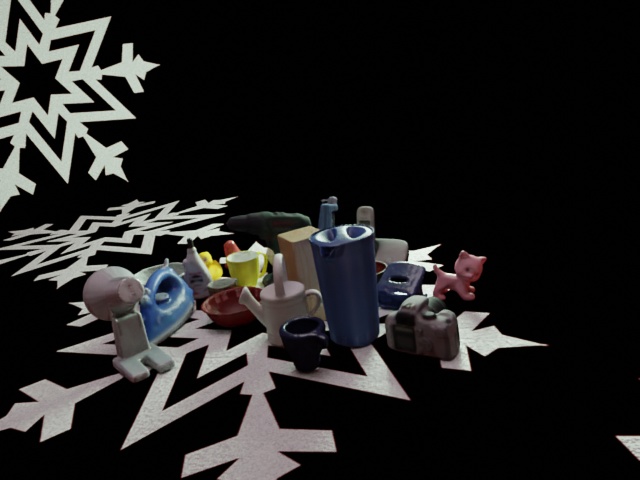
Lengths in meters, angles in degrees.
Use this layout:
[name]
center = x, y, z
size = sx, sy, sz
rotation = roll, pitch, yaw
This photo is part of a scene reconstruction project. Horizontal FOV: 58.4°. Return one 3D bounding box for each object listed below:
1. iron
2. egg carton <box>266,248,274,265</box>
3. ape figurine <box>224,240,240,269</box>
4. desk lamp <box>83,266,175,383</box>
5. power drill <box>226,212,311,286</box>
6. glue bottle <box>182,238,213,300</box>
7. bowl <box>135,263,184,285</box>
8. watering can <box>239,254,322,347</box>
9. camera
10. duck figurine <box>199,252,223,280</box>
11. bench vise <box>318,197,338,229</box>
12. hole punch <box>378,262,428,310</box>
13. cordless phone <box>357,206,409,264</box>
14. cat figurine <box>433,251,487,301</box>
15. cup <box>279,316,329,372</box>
[iron]
center = -0.398, 0.149, 1.409
size = 0.118, 0.141, 0.258
rotation = -7, 17, 5
[egg carton]
center = -0.086, 0.032, 1.754
size = 0.150, 0.069, 0.107
rotation = -4, 18, 13
[ape figurine]
center = -0.271, 0.045, 1.762
size = 0.076, 0.092, 0.078
rotation = -3, 18, 16
[desk lamp]
center = -0.413, 0.168, 1.235
size = 0.118, 0.214, 0.202
rotation = -21, 22, -35
[power drill]
center = -0.130, 0.018, 1.586
size = 0.230, 0.208, 0.075
rotation = -13, 18, -14
[glue bottle]
center = -0.340, 0.076, 1.557
size = 0.078, 0.173, 0.037
rotation = -10, 18, -6
[bowl]
center = -0.442, 0.126, 1.612
size = 0.167, 0.075, 0.167
rotation = -8, 17, 3
[watering can]
center = -0.087, 0.126, 1.247
size = 0.173, 0.194, 0.100
rotation = -13, 18, -15
[camera]
center = 0.219, 0.160, 1.155
size = 0.142, 0.101, 0.137
rotation = 4, 22, 35
[duck figurine]
center = -0.336, 0.076, 1.702
size = 0.077, 0.086, 0.105
rotation = -1, 19, 23
[bench vise]
center = 0.025, 0.005, 1.535
size = 0.121, 0.220, 0.208
rotation = -2, 19, 19
[hole punch]
center = 0.193, 0.109, 1.346
size = 0.108, 0.091, 0.101
rotation = 3, 21, 33
[cordless phone]
center = 0.162, 0.001, 1.542
size = 0.147, 0.185, 0.094
rotation = 1, 20, 27
[cat figurine]
center = 0.325, 0.077, 1.340
size = 0.127, 0.118, 0.067
rotation = -3, 18, 17
[cup]
center = -0.020, 0.211, 1.116
size = 0.092, 0.095, 0.117
rotation = -23, 23, -38
